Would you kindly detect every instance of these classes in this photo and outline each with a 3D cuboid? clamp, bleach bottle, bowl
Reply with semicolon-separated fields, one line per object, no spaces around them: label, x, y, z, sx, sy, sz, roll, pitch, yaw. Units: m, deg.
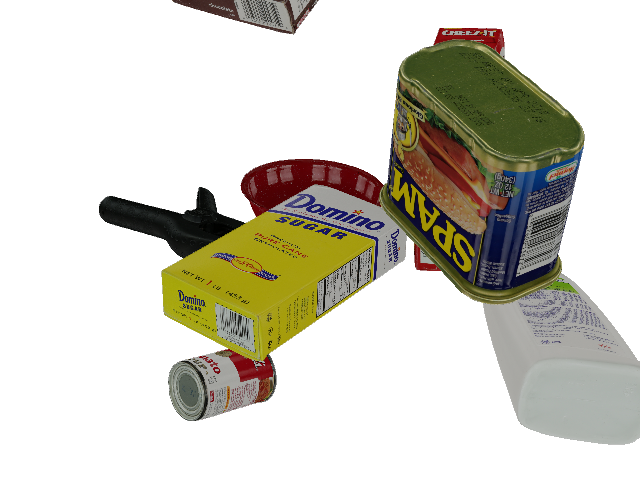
clamp;-0.108;-0.013;0.976;0.172;0.039;0.120;26;33;36
bleach bottle;0.187;0.067;0.866;0.102;0.068;0.251;8;22;-3
bowl;-0.009;-0.035;1.180;0.162;0.055;0.162;4;27;-2

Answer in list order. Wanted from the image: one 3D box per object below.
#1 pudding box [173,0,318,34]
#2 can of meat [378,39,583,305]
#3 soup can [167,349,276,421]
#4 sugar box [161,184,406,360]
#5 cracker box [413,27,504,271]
pudding box;-0.048;-0.206;0.795;0.114;0.090;0.039;21;-28;22
can of meat;0.075;-0.035;0.508;0.057;0.084;0.102;-20;47;-23
soup can;-0.109;0.156;1.177;0.102;0.068;0.069;-9;6;-44
sugar box;-0.022;0.017;0.785;0.093;0.048;0.175;23;39;31
cracker box;0.133;-0.091;0.990;0.072;0.164;0.213;3;27;12
